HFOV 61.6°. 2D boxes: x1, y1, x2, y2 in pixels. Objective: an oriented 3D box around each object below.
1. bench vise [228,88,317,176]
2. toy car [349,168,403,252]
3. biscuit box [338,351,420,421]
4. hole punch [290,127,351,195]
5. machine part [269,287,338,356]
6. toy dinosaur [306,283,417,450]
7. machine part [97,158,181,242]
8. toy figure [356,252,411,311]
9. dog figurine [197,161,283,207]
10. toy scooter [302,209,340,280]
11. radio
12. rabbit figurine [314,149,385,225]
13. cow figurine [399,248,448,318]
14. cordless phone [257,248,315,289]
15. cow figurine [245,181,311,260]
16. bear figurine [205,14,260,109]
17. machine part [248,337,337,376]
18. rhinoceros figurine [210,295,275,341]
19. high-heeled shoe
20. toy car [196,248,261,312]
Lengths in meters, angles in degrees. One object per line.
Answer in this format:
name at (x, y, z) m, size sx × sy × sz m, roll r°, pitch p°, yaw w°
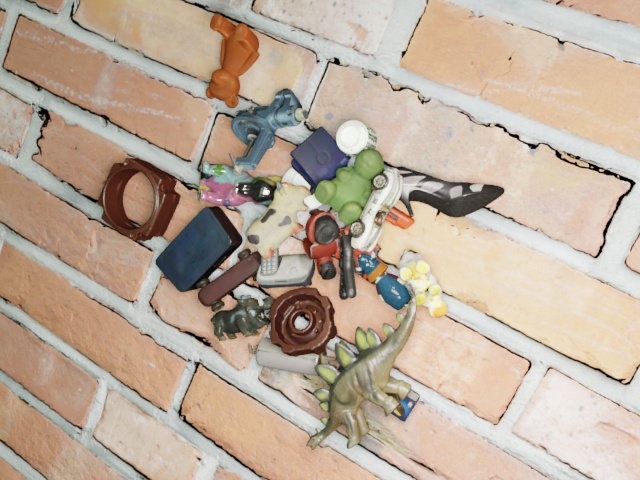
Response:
bench vise at (-0.139, -0.257, 1.325) m, size 0.224 × 0.128 × 0.240 m, roll 10°, pitch 62°, yaw 26°
toy car at (0.130, -0.068, 1.209) m, size 0.056 × 0.073 × 0.201 m, roll 30°, pitch 97°, yaw 30°
biscuit box at (0.138, 0.354, 1.309) m, size 0.203 × 0.059 × 0.062 m, roll 30°, pitch 102°, yaw 16°
hole punch at (-0.002, -0.196, 1.301) m, size 0.142 × 0.092 × 0.116 m, roll -43°, pitch 78°, yaw -12°
machine part at (-0.043, 0.204, 1.335) m, size 0.179 × 0.056 × 0.179 m, roll -8°, pitch 62°, yaw 16°
toy dinosaur at (0.104, 0.311, 1.230) m, size 0.199 × 0.105 × 0.471 m, roll 43°, pitch 106°, yaw 13°
machine part at (-0.508, -0.113, 1.502) m, size 0.202 × 0.087 × 0.201 m, roll 31°, pitch 102°, yaw 14°
toy figure at (0.145, 0.093, 1.241) m, size 0.064 × 0.057 × 0.154 m, roll -38°, pitch 79°, yaw -16°
dog figurine at (-0.202, -0.134, 1.391) m, size 0.219 × 0.192 × 0.108 m, roll 8°, pitch 93°, yaw -16°
toy scooter at (-0.003, -0.004, 1.300) m, size 0.075 × 0.135 × 0.183 m, roll -12°, pitch 124°, yaw -15°
radio at (-0.325, 0.028, 1.452) m, size 0.229 × 0.073 × 0.131 m, roll -44°, pitch 80°, yaw 18°
rabbit figurine at (0.098, -0.139, 1.252) m, size 0.121 × 0.159 × 0.170 m, roll 45°, pitch 124°, yaw 10°
cow figurine at (0.239, 0.101, 1.248) m, size 0.068 × 0.098 × 0.167 m, roll -28°, pitch 114°, yaw 11°
cordless phone at (-0.087, 0.030, 1.366) m, size 0.147 × 0.088 × 0.184 m, roll -5°, pitch 83°, yaw 20°
cow figurine at (-0.099, -0.058, 1.298) m, size 0.195 × 0.085 × 0.127 m, roll -43°, pitch 99°, yaw 6°
bear figurine at (-0.239, -0.448, 1.372) m, size 0.120 × 0.132 × 0.195 m, roll 32°, pitch 96°, yaw 22°
machine part at (-0.073, 0.297, 1.372) m, size 0.243 × 0.079 × 0.079 m, roll 4°, pitch 94°, yaw 19°
rhinoceros figurine at (-0.198, 0.202, 1.419) m, size 0.190 × 0.073 × 0.112 m, roll -21°, pitch 75°, yaw 21°
high-heeled shoe at (0.286, -0.128, 1.247) m, size 0.249 × 0.086 × 0.145 m, roll -11°, pitch 57°, yaw 2°
toy car at (-0.233, 0.104, 1.422) m, size 0.202 × 0.053 × 0.089 m, roll -37°, pitch 80°, yaw -1°
